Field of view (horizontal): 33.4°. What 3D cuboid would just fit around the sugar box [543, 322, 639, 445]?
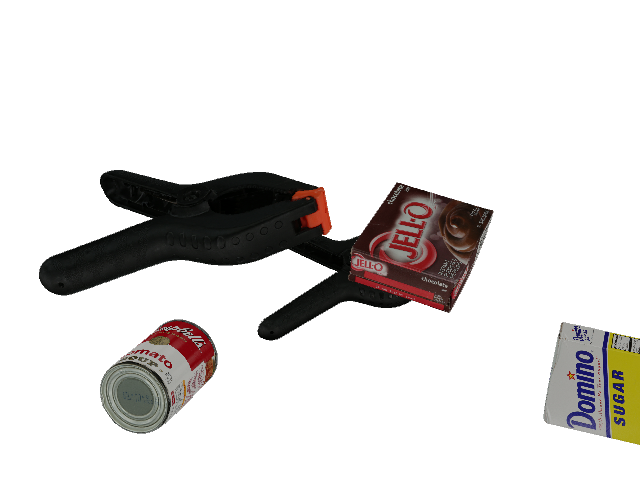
[{"bbox_3d":[0.299,0.140,0.978,0.176,0.093,0.048,10,22,13],"label":"sugar box"}]

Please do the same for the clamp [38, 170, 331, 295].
[{"bbox_3d":[-0.082,-0.006,0.641,0.172,0.039,0.120,-1,40,23],"label":"clamp"}]

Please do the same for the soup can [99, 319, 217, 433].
[{"bbox_3d":[-0.143,0.119,0.946,0.069,0.068,0.102,0,17,19],"label":"soup can"}]

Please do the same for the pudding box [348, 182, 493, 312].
[{"bbox_3d":[0.084,0.004,0.888,0.090,0.039,0.113,18,37,15],"label":"pudding box"}]

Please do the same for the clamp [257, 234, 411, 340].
[{"bbox_3d":[0.028,0.037,1.071,0.210,0.164,0.036,3,-44,-1],"label":"clamp"}]
